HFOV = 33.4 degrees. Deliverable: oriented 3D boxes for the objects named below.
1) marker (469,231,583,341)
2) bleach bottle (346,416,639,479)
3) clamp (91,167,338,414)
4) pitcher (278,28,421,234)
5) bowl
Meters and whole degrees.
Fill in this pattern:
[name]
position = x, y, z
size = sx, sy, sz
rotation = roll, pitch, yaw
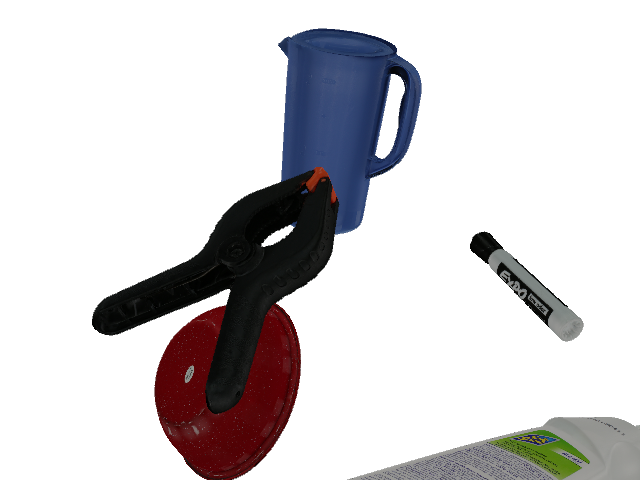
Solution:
[marker]
position = 0.141, 0.029, 0.748
size = 0.020, 0.020, 0.121
rotation = 0, 30, -28
[bleach bottle]
position = 0.112, 0.149, 0.592
size = 0.250, 0.068, 0.103
rotation = -10, 21, -33
[clamp]
position = -0.043, 0.026, 0.643
size = 0.120, 0.171, 0.039
rotation = 40, -16, 33
[pitcher]
position = 0.024, -0.132, 1.325
size = 0.144, 0.243, 0.149
rotation = -3, 25, -22
[bowl]
position = -0.091, 0.118, 0.899
size = 0.055, 0.162, 0.162
rotation = 25, -16, -39
